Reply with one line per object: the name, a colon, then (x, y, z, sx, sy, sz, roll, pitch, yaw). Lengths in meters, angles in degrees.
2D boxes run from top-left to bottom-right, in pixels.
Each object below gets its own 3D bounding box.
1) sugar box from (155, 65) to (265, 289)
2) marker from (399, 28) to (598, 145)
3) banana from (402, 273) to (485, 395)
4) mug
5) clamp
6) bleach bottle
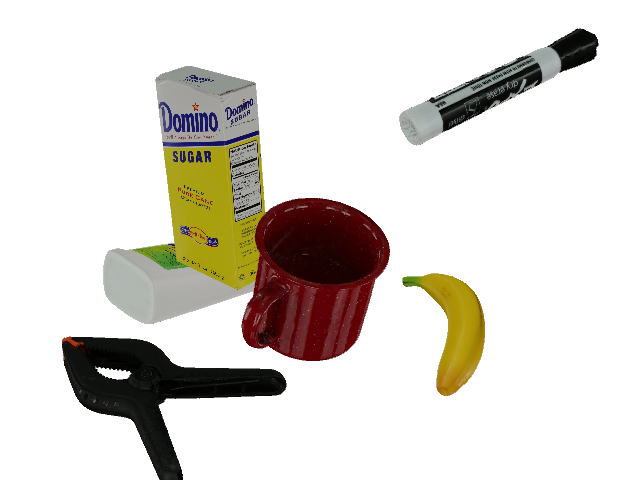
sugar box: (-0.092, -0.054, 0.917, 0.048, 0.176, 0.093, -27, 33, -37)
marker: (0.097, -0.083, 0.562, 0.121, 0.020, 0.020, -27, 8, -17)
banana: (0.135, 0.087, 1.093, 0.070, 0.037, 0.198, -28, 29, 9)
mug: (-0.012, 0.036, 0.742, 0.093, 0.082, 0.117, 32, 45, 22)
clamp: (-0.147, 0.132, 0.975, 0.210, 0.036, 0.164, 25, 37, 31)
bleach bottle: (-0.119, 0.030, 1.239, 0.250, 0.068, 0.103, -14, 30, -41)
